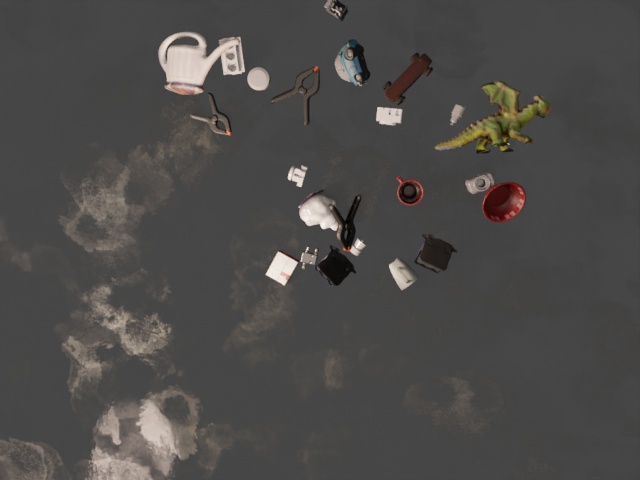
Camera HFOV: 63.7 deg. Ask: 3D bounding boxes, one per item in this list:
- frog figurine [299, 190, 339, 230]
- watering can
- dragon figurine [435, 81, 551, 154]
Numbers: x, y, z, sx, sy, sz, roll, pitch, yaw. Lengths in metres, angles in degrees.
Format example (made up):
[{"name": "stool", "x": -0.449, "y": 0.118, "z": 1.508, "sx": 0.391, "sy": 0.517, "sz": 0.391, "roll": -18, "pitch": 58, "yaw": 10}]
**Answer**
[{"name": "frog figurine", "x": 0.006, "y": -0.096, "z": 1.907, "sx": 0.138, "sy": 0.121, "sz": 0.160, "roll": -36, "pitch": 82, "yaw": -9}, {"name": "watering can", "x": -0.449, "y": -0.638, "z": 1.866, "sx": 0.348, "sy": 0.104, "sz": 0.223, "roll": 11, "pitch": 99, "yaw": 23}, {"name": "dragon figurine", "x": 0.611, "y": -0.435, "z": 1.812, "sx": 0.410, "sy": 0.122, "sz": 0.244, "roll": 0, "pitch": 86, "yaw": 2}]
